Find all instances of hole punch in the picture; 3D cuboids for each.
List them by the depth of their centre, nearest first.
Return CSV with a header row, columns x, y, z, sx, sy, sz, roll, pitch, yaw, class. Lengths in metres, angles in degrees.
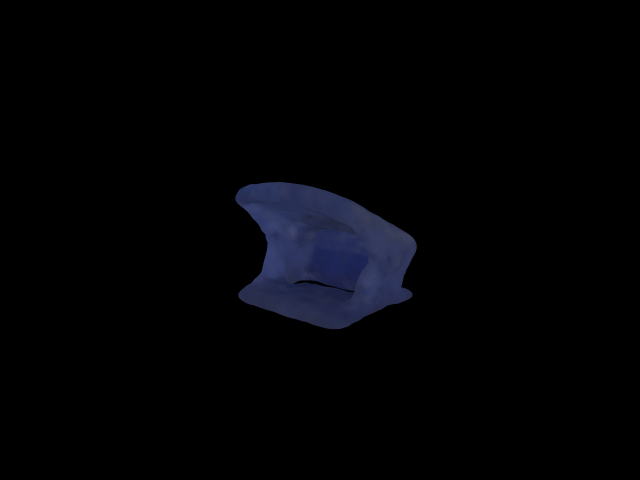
x,y,z,sx,sy,sz,roll,pitch,yaw,class
0.004,0.001,0.400,0.108,0.091,0.101,11,17,38,hole punch
